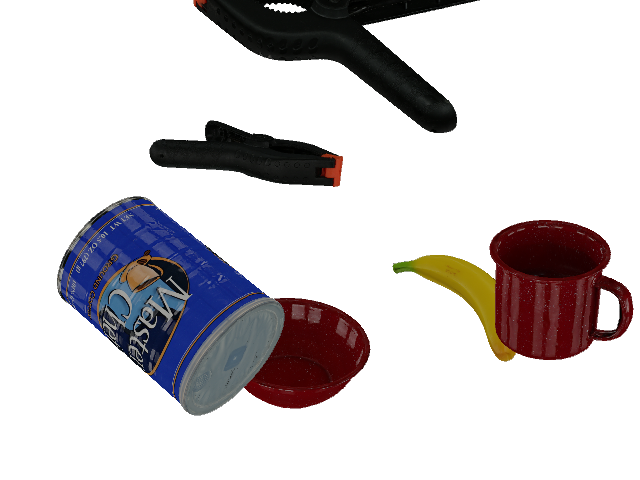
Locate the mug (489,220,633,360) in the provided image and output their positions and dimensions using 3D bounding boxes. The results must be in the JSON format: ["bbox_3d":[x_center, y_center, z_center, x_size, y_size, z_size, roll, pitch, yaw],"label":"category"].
[{"bbox_3d":[0.191,0.044,0.846,0.117,0.081,0.093,17,36,31],"label":"mug"}]

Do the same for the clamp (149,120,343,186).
[{"bbox_3d":[-0.067,-0.076,0.975,0.172,0.039,0.120,13,26,28],"label":"clamp"}]

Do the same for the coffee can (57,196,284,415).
[{"bbox_3d":[-0.112,0.047,0.798,0.140,0.103,0.102,37,16,22],"label":"coffee can"}]

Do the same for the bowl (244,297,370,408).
[{"bbox_3d":[-0.030,0.127,1.128,0.162,0.055,0.162,3,31,-2],"label":"bowl"}]

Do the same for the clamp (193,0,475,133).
[{"bbox_3d":[0.011,-0.145,0.730,0.210,0.164,0.036,9,-41,3],"label":"clamp"}]

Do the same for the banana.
[{"bbox_3d":[0.157,0.061,1.119,0.069,0.037,0.198,-35,39,-13],"label":"banana"}]
